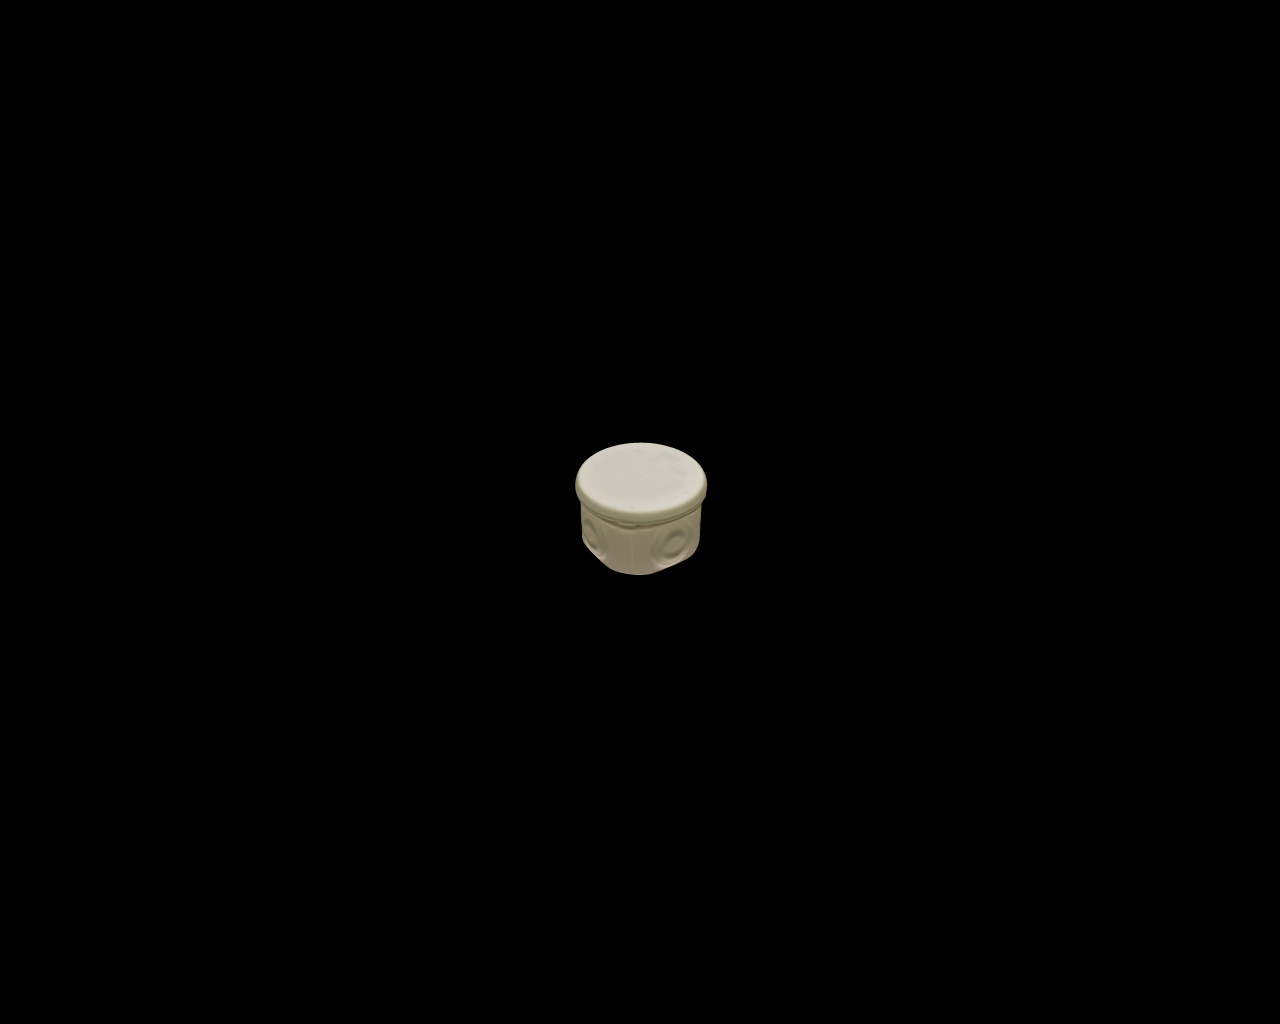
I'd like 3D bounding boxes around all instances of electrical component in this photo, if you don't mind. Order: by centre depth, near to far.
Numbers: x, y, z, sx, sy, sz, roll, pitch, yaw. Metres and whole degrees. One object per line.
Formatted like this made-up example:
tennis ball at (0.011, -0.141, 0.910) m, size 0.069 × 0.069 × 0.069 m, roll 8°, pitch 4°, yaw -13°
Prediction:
electrical component at (0.001, -0.003, 0.650) m, size 0.080 × 0.050 × 0.080 m, roll 0°, pitch 36°, yaw 0°
